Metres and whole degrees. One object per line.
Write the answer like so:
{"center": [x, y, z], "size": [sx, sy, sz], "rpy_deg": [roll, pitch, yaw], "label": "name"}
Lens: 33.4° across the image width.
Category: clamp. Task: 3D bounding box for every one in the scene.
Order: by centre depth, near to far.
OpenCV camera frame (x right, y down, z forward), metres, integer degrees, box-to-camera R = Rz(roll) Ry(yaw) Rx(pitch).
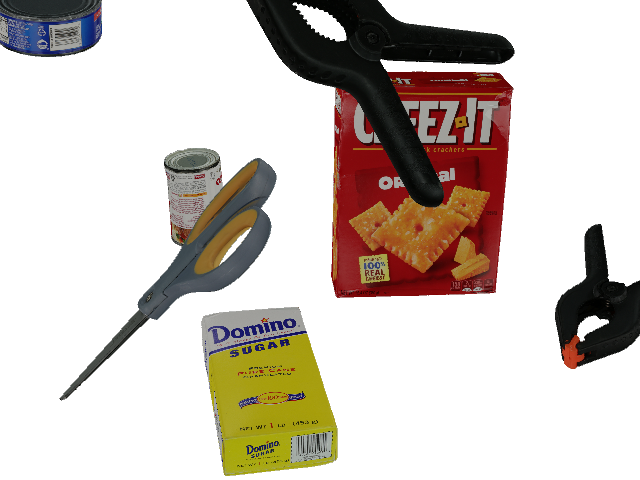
{"center": [0.032, -0.127, 0.762], "size": [0.210, 0.164, 0.036], "rpy_deg": [27, -30, -10], "label": "clamp"}
{"center": [0.266, 0.049, 1.001], "size": [0.171, 0.039, 0.120], "rpy_deg": [-36, 42, -27], "label": "clamp"}

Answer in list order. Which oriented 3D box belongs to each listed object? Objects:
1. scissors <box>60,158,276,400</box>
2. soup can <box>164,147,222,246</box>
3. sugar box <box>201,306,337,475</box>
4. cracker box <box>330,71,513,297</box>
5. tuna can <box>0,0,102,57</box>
{"center": [-0.090, 0.038, 0.629], "size": [0.016, 0.202, 0.096], "rpy_deg": [36, 6, -24], "label": "scissors"}
{"center": [-0.149, -0.051, 1.271], "size": [0.068, 0.102, 0.068], "rpy_deg": [-2, 28, 1], "label": "soup can"}
{"center": [-0.048, 0.122, 0.911], "size": [0.093, 0.048, 0.176], "rpy_deg": [-4, 33, -11], "label": "sugar box"}
{"center": [0.095, -0.053, 1.039], "size": [0.164, 0.214, 0.072], "rpy_deg": [0, 21, -5], "label": "cracker box"}
{"center": [-0.215, -0.177, 0.840], "size": [0.086, 0.034, 0.086], "rpy_deg": [4, 35, -3], "label": "tuna can"}
